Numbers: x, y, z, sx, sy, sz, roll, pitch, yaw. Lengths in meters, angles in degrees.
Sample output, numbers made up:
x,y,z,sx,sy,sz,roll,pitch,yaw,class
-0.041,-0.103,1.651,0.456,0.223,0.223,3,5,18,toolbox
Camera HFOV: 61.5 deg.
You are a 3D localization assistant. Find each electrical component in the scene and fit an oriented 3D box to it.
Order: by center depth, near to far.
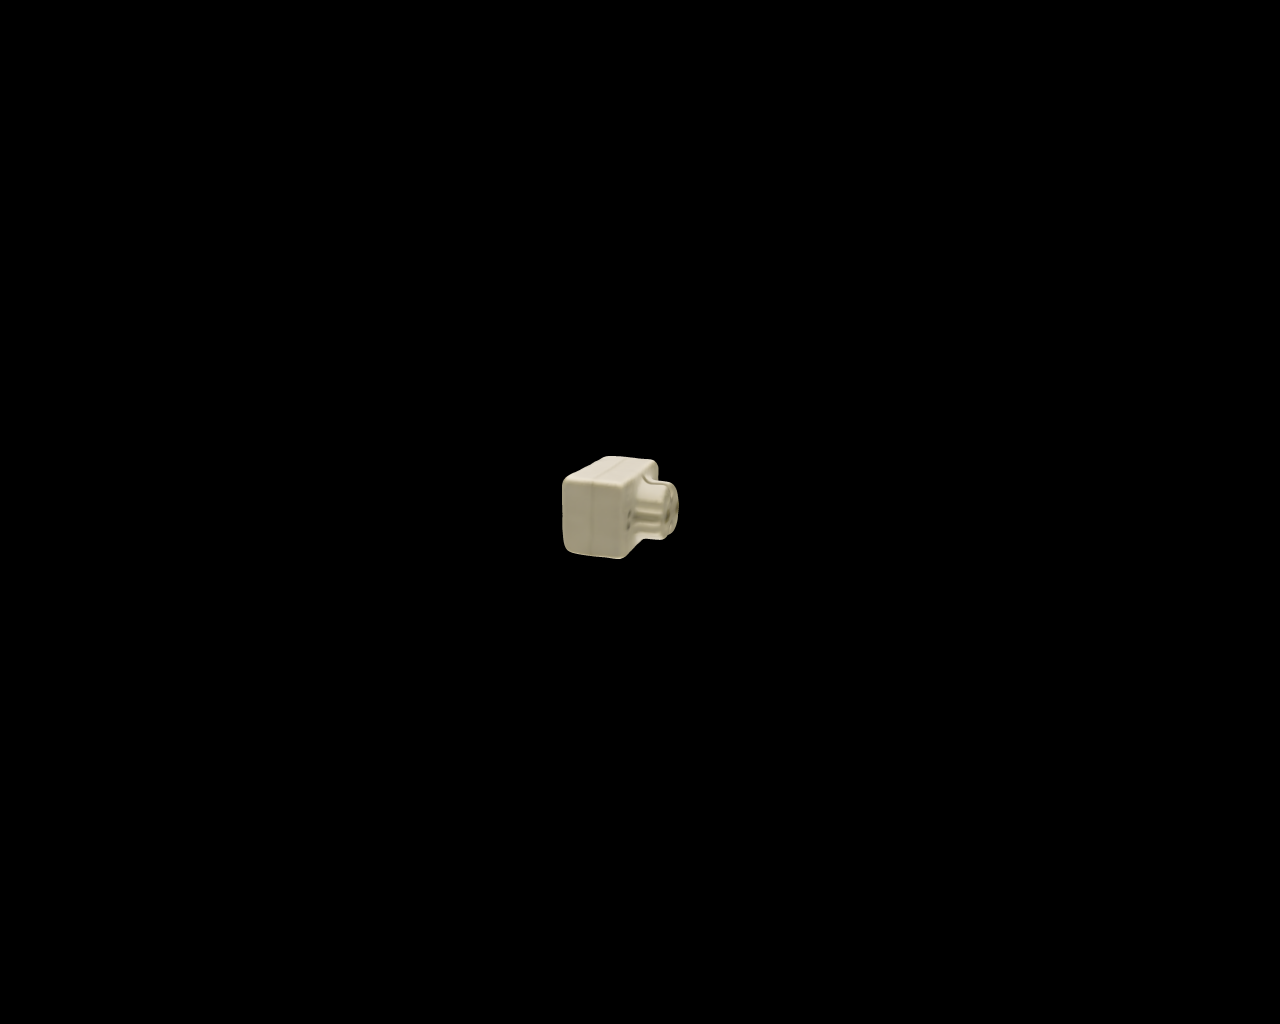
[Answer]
x,y,z,sx,sy,sz,roll,pitch,yaw,class
0.001,-0.003,0.650,0.077,0.047,0.066,6,17,19,electrical component
